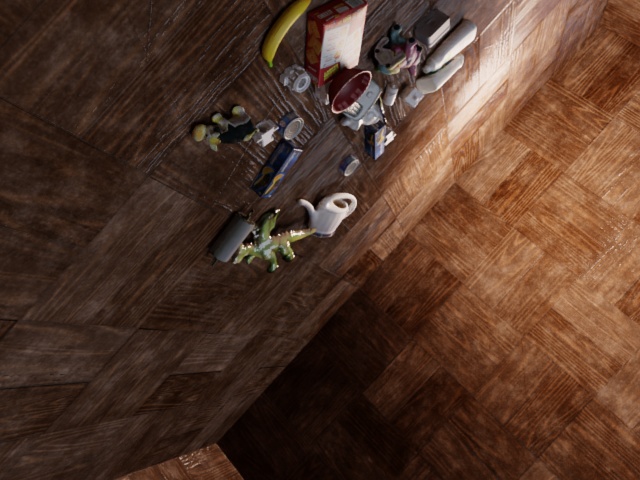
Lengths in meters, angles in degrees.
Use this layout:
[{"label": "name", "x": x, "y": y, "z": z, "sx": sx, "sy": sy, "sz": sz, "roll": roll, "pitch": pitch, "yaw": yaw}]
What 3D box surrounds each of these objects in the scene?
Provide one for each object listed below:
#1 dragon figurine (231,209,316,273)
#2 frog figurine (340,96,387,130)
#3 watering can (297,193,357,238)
[{"label": "dragon figurine", "x": -0.174, "y": -0.015, "z": 1.968, "sx": 0.416, "sy": 0.123, "sz": 0.237, "roll": -36, "pitch": 148, "yaw": -27}, {"label": "frog figurine", "x": 0.149, "y": -0.454, "z": 1.841, "sx": 0.159, "sy": 0.123, "sz": 0.137, "roll": -12, "pitch": 172, "yaw": 10}, {"label": "watering can", "x": 0.007, "y": -0.109, "z": 2.163, "sx": 0.349, "sy": 0.106, "sz": 0.220, "roll": -7, "pitch": 138, "yaw": -41}]
